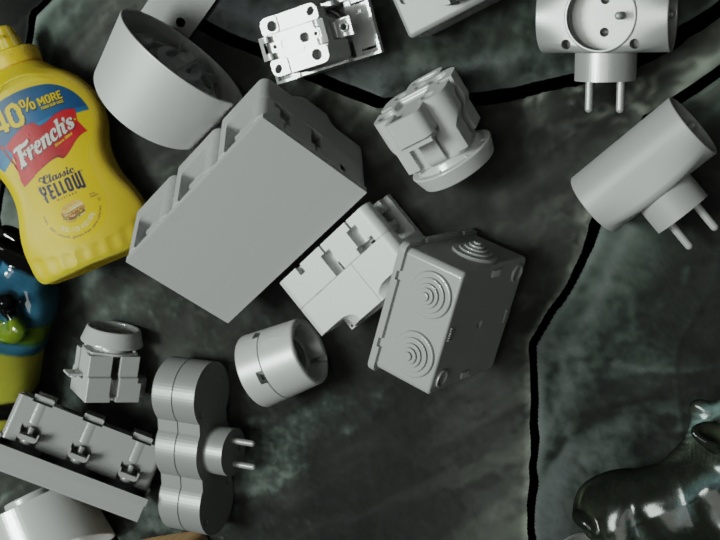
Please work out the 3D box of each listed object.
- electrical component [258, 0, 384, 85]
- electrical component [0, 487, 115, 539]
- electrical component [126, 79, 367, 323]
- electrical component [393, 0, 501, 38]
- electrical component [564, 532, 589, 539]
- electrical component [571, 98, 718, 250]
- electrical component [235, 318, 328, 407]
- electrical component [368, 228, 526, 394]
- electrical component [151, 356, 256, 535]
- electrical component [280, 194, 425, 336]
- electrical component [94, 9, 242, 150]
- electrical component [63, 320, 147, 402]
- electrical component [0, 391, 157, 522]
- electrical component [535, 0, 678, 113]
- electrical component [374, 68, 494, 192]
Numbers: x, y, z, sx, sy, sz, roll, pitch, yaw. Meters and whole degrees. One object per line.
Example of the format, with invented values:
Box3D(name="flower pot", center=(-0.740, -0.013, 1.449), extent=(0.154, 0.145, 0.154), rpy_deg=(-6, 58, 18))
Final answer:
Box3D(name="electrical component", center=(-0.031, -0.152, 0.709), extent=(0.081, 0.064, 0.042), rpy_deg=(-13, 96, 26))
Box3D(name="electrical component", center=(-0.259, 0.213, 0.881), extent=(0.099, 0.099, 0.064), rpy_deg=(-29, 84, 27))
Box3D(name="electrical component", center=(-0.079, -0.047, 0.741), extent=(0.089, 0.061, 0.150), rpy_deg=(34, 120, -26))
Box3D(name="electrical component", center=(0.056, -0.180, 0.657), extent=(0.083, 0.076, 0.047), rpy_deg=(-22, 93, 27))
Box3D(name="electrical component", center=(0.141, 0.230, 0.708), extent=(0.064, 0.099, 0.099), rpy_deg=(-35, 87, 33))
Box3D(name="electrical component", center=(0.182, -0.049, 0.650), extent=(0.077, 0.043, 0.079), rpy_deg=(-41, 84, 26))
Box3D(name="electrical component", center=(-0.055, 0.066, 0.778), extent=(0.047, 0.055, 0.055), rpy_deg=(-22, 93, 23))
Box3D(name="electrical component", center=(0.058, 0.026, 0.694), extent=(0.048, 0.100, 0.099), rpy_deg=(26, 112, 30))
Box3D(name="electrical component", center=(-0.112, 0.136, 0.820), extent=(0.074, 0.052, 0.138), rpy_deg=(5, 104, 23))
Box3D(name="electrical component", center=(0.000, 0.000, 0.739), extent=(0.089, 0.050, 0.055), rpy_deg=(-42, 83, 27))
Box3D(name="electrical component", center=(-0.131, -0.132, 0.739), extent=(0.099, 0.099, 0.064), rpy_deg=(46, 121, 8))
Box3D(name="electrical component", center=(-0.196, 0.071, 0.841), extent=(0.048, 0.066, 0.055), rpy_deg=(23, 105, 55))
Box3D(name="electrical component", center=(-0.219, 0.142, 0.840), extent=(0.121, 0.079, 0.063), rpy_deg=(23, 82, -10))
Box3D(name="electrical component", center=(0.148, -0.134, 0.645), extent=(0.077, 0.044, 0.079), rpy_deg=(4, 104, 23))
Box3D(name="electrical component", center=(0.049, -0.087, 0.686), extent=(0.058, 0.078, 0.057), rpy_deg=(-24, 111, 28))
